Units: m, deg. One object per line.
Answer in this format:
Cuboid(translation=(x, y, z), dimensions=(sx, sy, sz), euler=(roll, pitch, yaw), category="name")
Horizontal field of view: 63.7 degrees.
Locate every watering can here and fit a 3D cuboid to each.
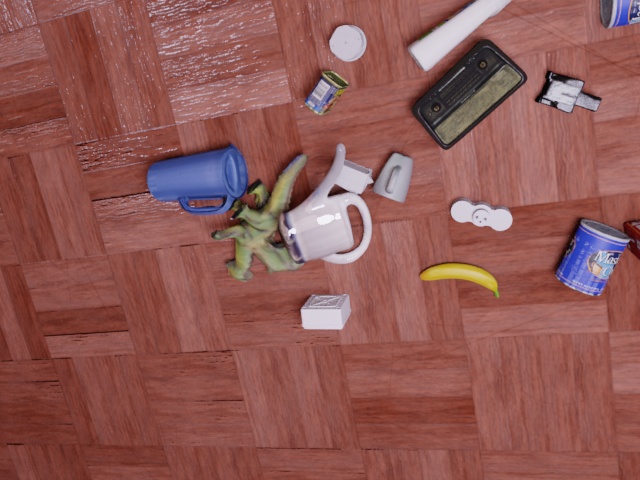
Cuboid(translation=(0.004, -0.062, 1.230), dimensions=(0.224, 0.106, 0.340), euler=(-18, 129, 0), category="watering can")

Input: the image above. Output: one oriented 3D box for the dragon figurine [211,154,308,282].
Cuboid(translation=(-0.120, -0.023, 1.346), dimensions=(0.406, 0.125, 0.240), euler=(-34, 112, 23), category="dragon figurine")
